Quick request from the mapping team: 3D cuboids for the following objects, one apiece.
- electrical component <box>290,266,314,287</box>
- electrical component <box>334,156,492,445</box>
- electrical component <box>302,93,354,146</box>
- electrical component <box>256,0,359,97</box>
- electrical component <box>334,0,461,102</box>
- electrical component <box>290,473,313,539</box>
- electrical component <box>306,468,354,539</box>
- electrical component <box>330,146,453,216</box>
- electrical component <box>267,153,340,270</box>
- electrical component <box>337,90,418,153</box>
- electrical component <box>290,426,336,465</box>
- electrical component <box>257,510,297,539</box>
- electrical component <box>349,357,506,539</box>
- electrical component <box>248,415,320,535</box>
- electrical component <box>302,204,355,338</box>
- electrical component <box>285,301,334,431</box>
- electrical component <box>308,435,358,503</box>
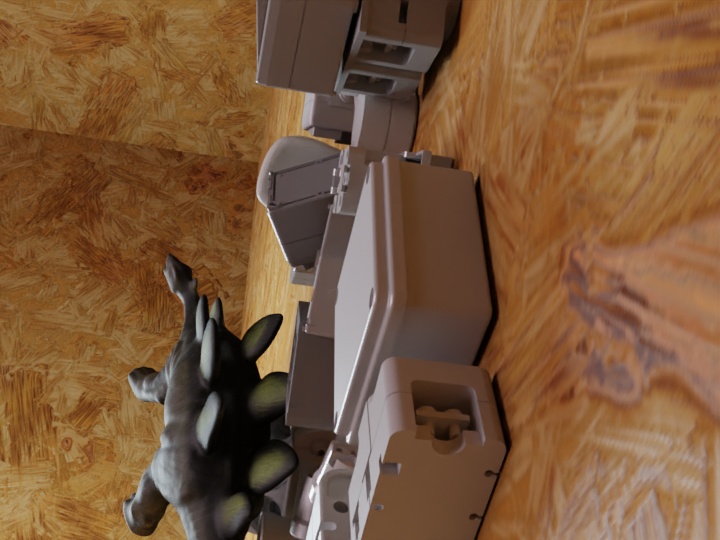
[{"bbox_3d":[-0.045,-0.013,1.081,0.076,0.047,0.065,116,160,-67],"label":"electrical component"},{"bbox_3d":[0.023,0.017,0.548,0.108,0.056,0.108,-91,12,-46],"label":"electrical component"},{"bbox_3d":[-0.015,-0.143,0.947,0.096,0.062,0.061,-148,66,-81],"label":"electrical component"},{"bbox_3d":[-0.039,-0.159,0.691,0.096,0.061,0.061,108,167,-51],"label":"electrical component"},{"bbox_3d":[0.030,-0.218,0.712,0.105,0.060,0.186,131,146,-75],"label":"electrical component"},{"bbox_3d":[-0.029,0.182,0.820,0.040,0.040,0.046,-178,101,-82],"label":"electrical component"},{"bbox_3d":[0.000,0.162,0.584,0.095,0.054,0.059,-96,16,-59],"label":"electrical component"},{"bbox_3d":[0.017,-0.049,0.635,0.081,0.064,0.042,-173,92,-82],"label":"electrical component"},{"bbox_3d":[-0.015,-0.047,0.801,0.061,0.096,0.061,-95,-12,-57],"label":"electrical component"},{"bbox_3d":[0.002,-0.145,0.788,0.052,0.074,0.138,112,164,-60],"label":"electrical component"},{"bbox_3d":[-0.035,0.136,0.887,0.081,0.043,0.043,-116,35,-76],"label":"electrical component"},{"bbox_3d":[-0.060,0.232,0.925,0.045,0.055,0.045,-172,90,-82],"label":"electrical component"},{"bbox_3d":[0.027,0.087,0.480,0.055,0.050,0.089,-95,15,-55],"label":"electrical component"},{"bbox_3d":[-0.069,0.178,0.987,0.063,0.079,0.121,-7,-74,-68],"label":"electrical component"},{"bbox_3d":[0.000,0.000,0.735,0.096,0.061,0.061,-81,4,-61],"label":"electrical component"},{"bbox_3d":[-0.021,0.069,0.785,0.113,0.057,0.078,-118,36,-82],"label":"electrical component"},{"bbox_3d":[-0.010,0.139,0.733,0.040,0.040,0.046,-95,21,-56],"label":"electrical component"}]
